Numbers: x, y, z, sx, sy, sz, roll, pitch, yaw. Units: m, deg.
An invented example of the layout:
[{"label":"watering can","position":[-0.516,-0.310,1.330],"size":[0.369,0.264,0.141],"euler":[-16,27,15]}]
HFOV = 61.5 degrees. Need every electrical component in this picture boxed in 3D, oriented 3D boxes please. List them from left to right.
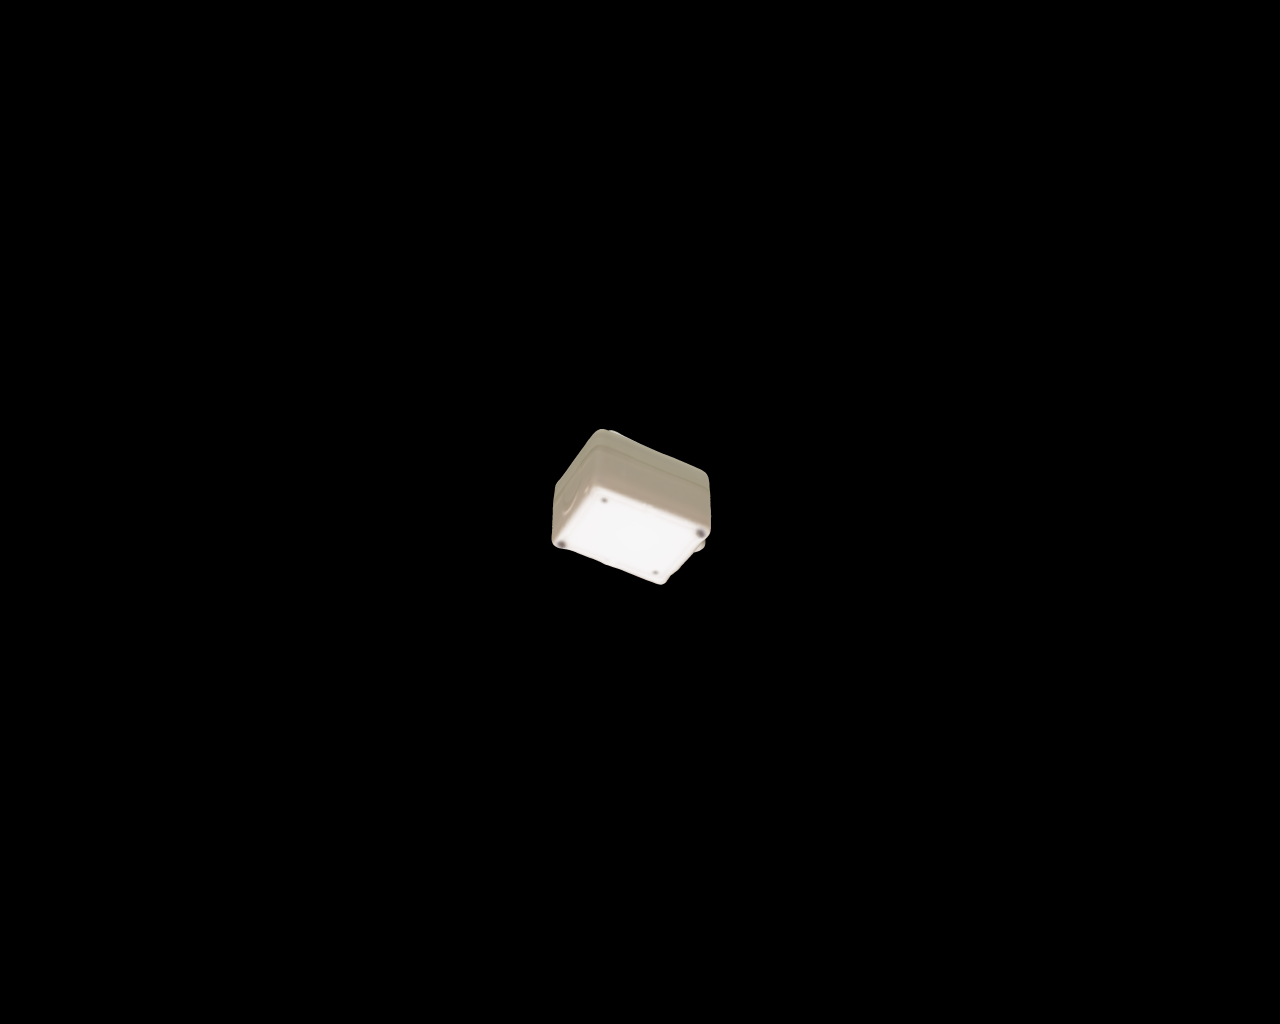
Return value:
[{"label":"electrical component","position":[0.001,-0.003,0.650],"size":[0.096,0.061,0.061],"euler":[22,-48,-21]}]
